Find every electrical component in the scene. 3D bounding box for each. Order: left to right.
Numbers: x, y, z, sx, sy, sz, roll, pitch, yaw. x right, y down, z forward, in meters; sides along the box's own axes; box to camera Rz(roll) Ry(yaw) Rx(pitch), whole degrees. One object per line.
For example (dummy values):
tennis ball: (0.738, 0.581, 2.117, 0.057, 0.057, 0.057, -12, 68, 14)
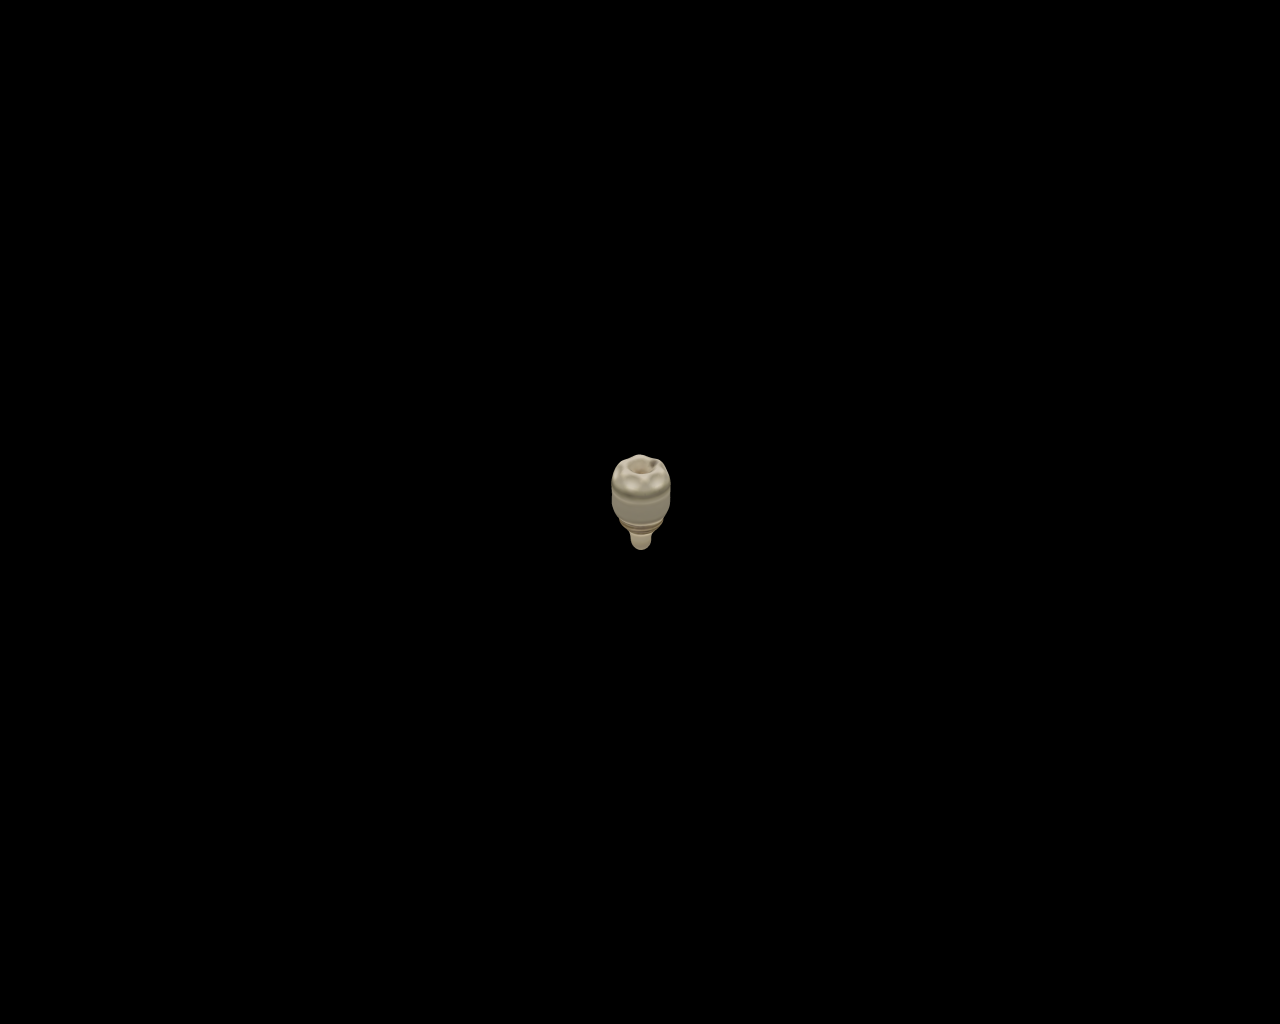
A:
electrical component: (0.001, -0.003, 0.650, 0.035, 0.061, 0.035, 0, 34, 0)
